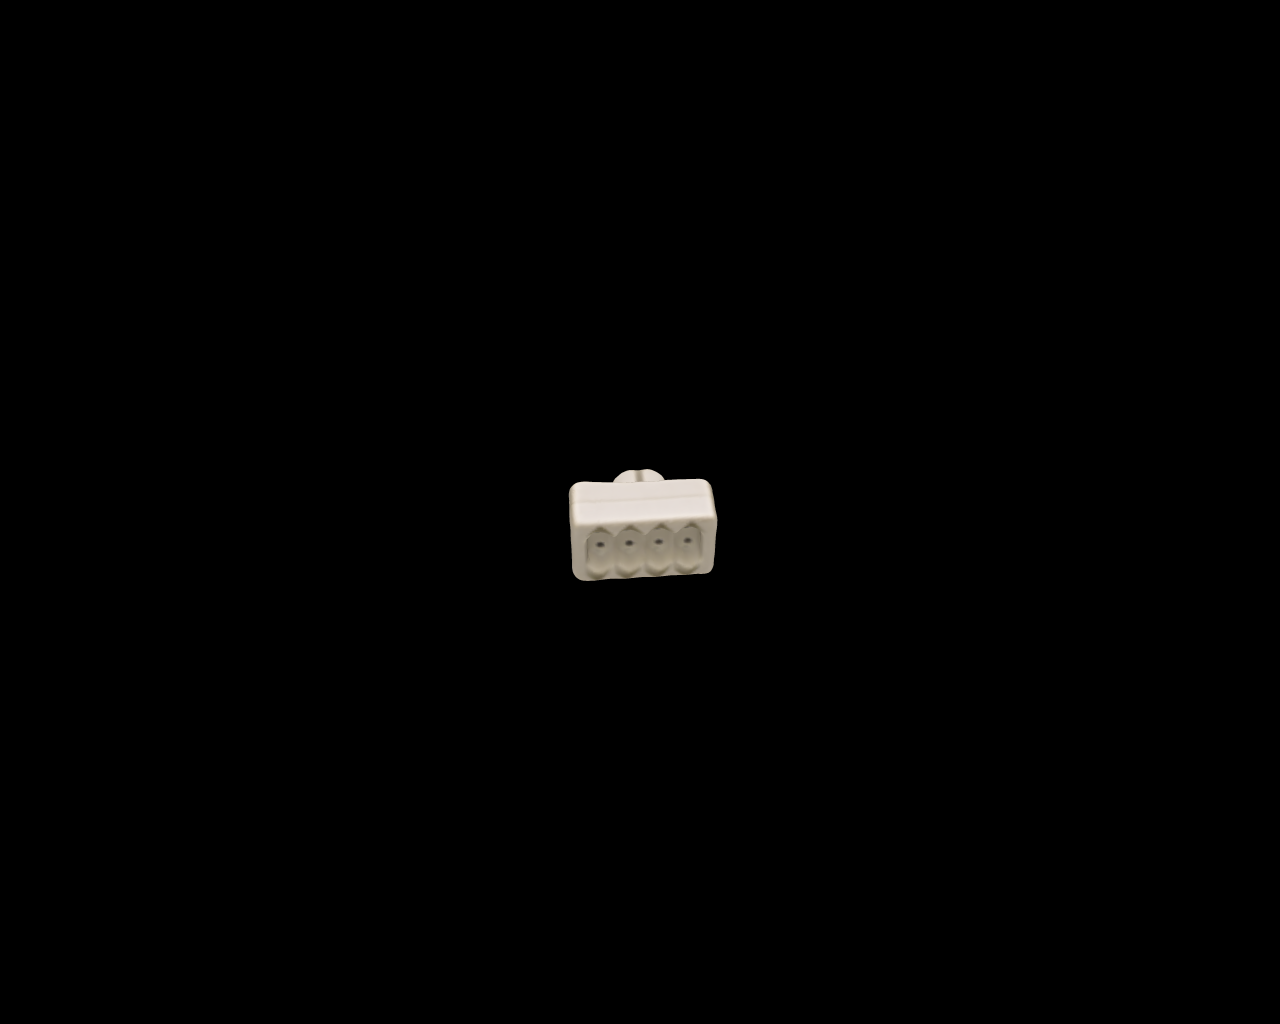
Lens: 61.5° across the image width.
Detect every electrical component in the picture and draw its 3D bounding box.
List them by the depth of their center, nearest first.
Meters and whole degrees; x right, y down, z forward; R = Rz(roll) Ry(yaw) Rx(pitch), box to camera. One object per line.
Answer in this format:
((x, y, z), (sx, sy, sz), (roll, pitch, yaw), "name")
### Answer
((0.001, -0.003, 0.650), (0.083, 0.047, 0.076), (-2, 43, -2), "electrical component")
